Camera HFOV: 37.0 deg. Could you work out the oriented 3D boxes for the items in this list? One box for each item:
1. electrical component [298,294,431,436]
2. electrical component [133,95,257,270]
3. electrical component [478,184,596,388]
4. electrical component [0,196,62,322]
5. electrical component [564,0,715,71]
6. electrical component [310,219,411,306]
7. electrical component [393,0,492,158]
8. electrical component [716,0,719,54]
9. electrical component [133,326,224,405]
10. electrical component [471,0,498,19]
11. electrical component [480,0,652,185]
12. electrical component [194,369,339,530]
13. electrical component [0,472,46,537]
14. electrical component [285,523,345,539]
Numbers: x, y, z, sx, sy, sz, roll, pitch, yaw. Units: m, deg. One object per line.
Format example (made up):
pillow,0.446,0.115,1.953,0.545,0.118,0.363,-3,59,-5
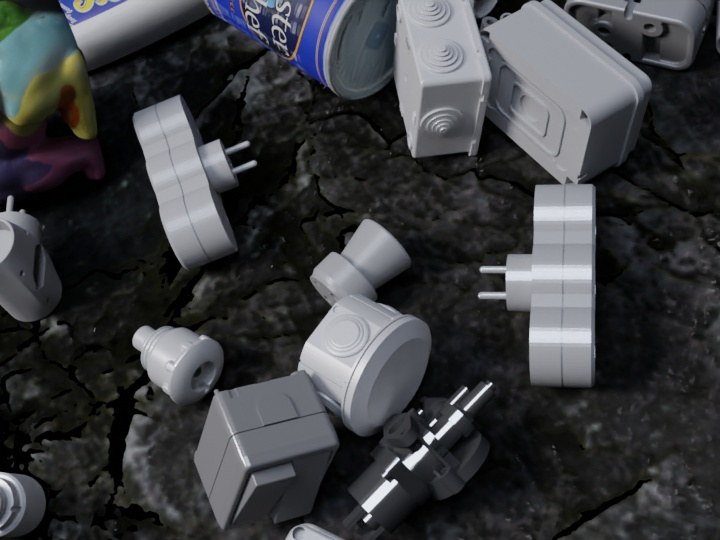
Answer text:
electrical component,0.004,0.058,0.669,0.051,0.080,0.080,28,71,30
electrical component,-0.111,-0.071,0.780,0.074,0.052,0.138,-22,60,0
electrical component,0.113,0.008,0.687,0.074,0.052,0.138,0,62,13
electrical component,-0.248,-0.015,0.766,0.043,0.077,0.079,-9,60,7
electrical component,0.202,-0.190,0.773,0.095,0.053,0.059,18,68,21
electrical component,0.000,0.000,0.721,0.055,0.045,0.045,-45,62,-12
electrical component,0.054,-0.137,0.753,0.048,0.099,0.099,-7,60,-6
electrical component,0.293,-0.190,0.758,0.079,0.044,0.077,4,63,14
electrical component,-0.126,0.058,0.719,0.062,0.048,0.048,27,71,31
electrical component,0.079,-0.241,0.835,0.077,0.043,0.079,30,72,25
electrical component,0.136,-0.121,0.733,0.057,0.078,0.113,-30,59,-21
electrical component,-0.058,0.115,0.648,0.062,0.096,0.061,-10,56,-27
electrical component,-0.230,0.147,0.677,0.040,0.078,0.040,-2,76,8
electrical component,-0.025,0.210,0.606,0.078,0.057,0.113,21,68,22
